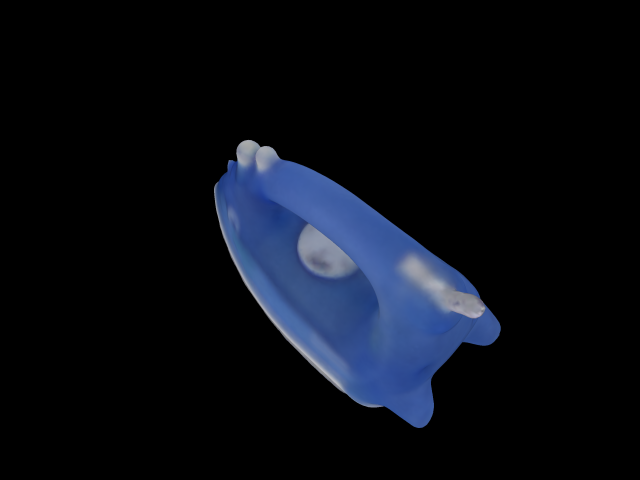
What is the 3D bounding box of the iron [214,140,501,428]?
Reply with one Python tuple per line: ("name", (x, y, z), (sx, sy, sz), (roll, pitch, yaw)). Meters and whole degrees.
("iron", (0.004, 0.001, 0.400), (0.257, 0.141, 0.119), (39, 69, 18))
